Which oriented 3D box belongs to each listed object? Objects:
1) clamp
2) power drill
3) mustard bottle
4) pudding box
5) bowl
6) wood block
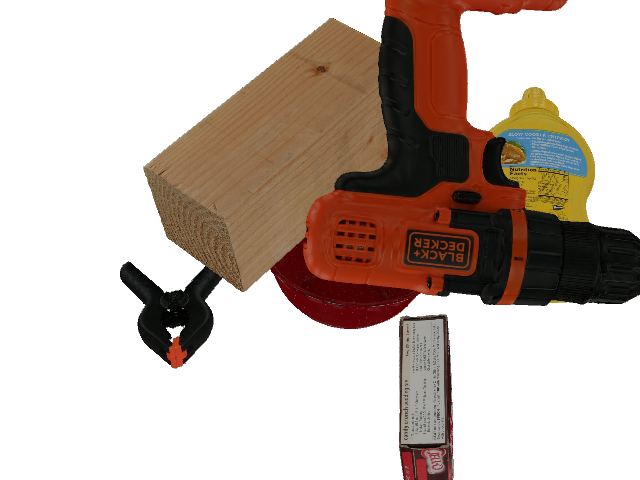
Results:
[{"bbox_3d":[-0.146,0.068,1.146,0.120,0.039,0.171,-15,39,-8],"label":"clamp"},{"bbox_3d":[0.090,-0.060,0.551,0.184,0.188,0.057,5,1,-5],"label":"power drill"},{"bbox_3d":[0.171,-0.045,0.859,0.096,0.191,0.058,5,-32,4],"label":"mustard bottle"},{"bbox_3d":[0.076,0.123,0.764,0.039,0.113,0.090,-3,-42,5],"label":"pudding box"},{"bbox_3d":[0.024,0.034,0.993,0.162,0.055,0.162,5,32,-3],"label":"bowl"},{"bbox_3d":[-0.025,-0.071,0.835,0.091,0.090,0.205,34,63,29],"label":"wood block"}]
